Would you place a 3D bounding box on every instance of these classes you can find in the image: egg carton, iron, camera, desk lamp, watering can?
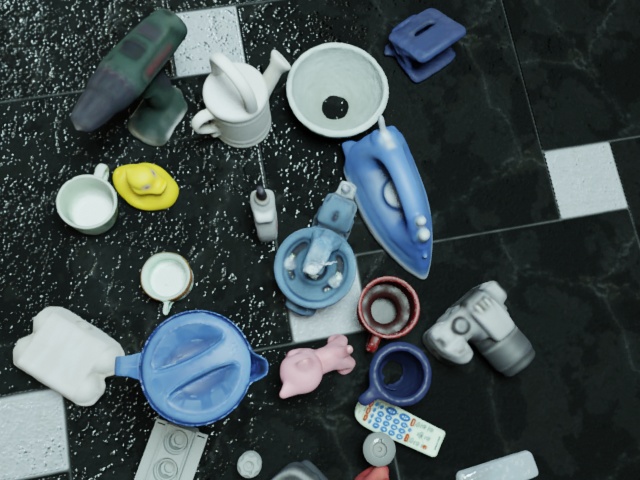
[{"bbox_3d":[-0.374,0.172,0.857,0.150,0.069,0.107,30,78,3],"label":"egg carton"},{"bbox_3d":[0.128,-0.067,0.897,0.119,0.141,0.258,-22,80,-7],"label":"iron"},{"bbox_3d":[0.254,0.151,0.880,0.143,0.101,0.137,-40,83,-10],"label":"camera"},{"bbox_3d":[0.244,0.373,0.776,0.203,0.213,0.118,-17,79,-6],"label":"desk lamp"},{"bbox_3d":[-0.125,-0.230,0.890,0.101,0.194,0.173,30,78,4],"label":"watering can"}]

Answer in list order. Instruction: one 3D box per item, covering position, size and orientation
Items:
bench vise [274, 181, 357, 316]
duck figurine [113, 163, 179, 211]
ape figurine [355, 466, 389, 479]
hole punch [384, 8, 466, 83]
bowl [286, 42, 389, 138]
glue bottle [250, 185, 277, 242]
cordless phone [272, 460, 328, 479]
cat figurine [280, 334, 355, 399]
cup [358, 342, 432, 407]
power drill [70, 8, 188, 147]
[{"bbox_3d":[-0.004,0.002,0.836,0.121,0.219,0.207,4,78,-2],"label":"bench vise"},{"bbox_3d":[-0.282,-0.093,0.909,0.104,0.086,0.077,20,78,1],"label":"duck figurine"},{"bbox_3d":[0.086,0.368,0.831,0.076,0.092,0.078,11,78,-1],"label":"ape figurine"},{"bbox_3d":[0.178,-0.344,0.983,0.109,0.091,0.101,-36,82,-9],"label":"hole punch"},{"bbox_3d":[0.027,-0.239,0.961,0.167,0.074,0.167,1,78,-3],"label":"bowl"},{"bbox_3d":[-0.085,-0.050,0.866,0.037,0.173,0.078,-8,79,-4],"label":"glue bottle"},{"bbox_3d":[-0.010,0.381,0.775,0.147,0.185,0.094,40,79,5],"label":"cordless phone"},{"bbox_3d":[-0.007,0.186,0.850,0.128,0.117,0.067,-22,80,-7],"label":"cat figurine"},{"bbox_3d":[0.104,0.209,0.863,0.118,0.095,0.091,-35,82,-9],"label":"cup"},{"bbox_3d":[-0.273,-0.226,0.874,0.075,0.208,0.230,27,78,3],"label":"power drill"}]
